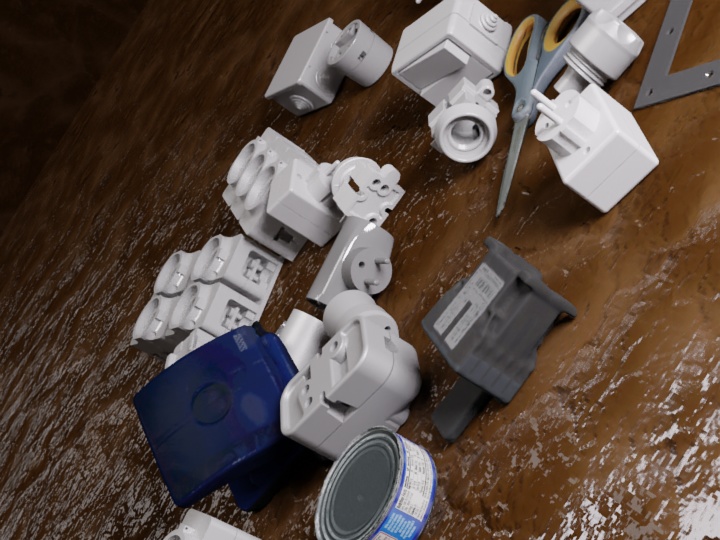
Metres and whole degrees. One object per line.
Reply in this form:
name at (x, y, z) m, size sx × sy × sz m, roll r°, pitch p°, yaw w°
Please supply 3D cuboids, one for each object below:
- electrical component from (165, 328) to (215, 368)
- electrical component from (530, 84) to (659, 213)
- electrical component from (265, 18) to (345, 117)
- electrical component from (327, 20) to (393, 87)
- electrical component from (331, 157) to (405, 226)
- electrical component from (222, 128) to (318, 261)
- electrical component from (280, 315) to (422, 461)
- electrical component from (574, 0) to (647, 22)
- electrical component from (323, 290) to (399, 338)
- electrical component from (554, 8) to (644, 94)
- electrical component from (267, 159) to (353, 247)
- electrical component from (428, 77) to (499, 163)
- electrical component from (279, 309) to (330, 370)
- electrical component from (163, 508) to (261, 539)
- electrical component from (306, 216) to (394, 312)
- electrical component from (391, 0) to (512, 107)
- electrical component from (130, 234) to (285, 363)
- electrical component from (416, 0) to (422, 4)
electrical component at (-0.143, 0.116, 0.969) m, size 0.079 × 0.063 × 0.121 m, roll -41°, pitch 29°, yaw 33°
electrical component at (0.136, -0.086, 0.670) m, size 0.047 × 0.077 × 0.065 m, roll -46°, pitch 27°, yaw 25°
electrical component at (-0.053, -0.227, 1.219) m, size 0.100 × 0.048 × 0.099 m, roll -7°, pitch 55°, yaw 60°
electrical component at (0.001, -0.223, 1.115) m, size 0.055 × 0.047 × 0.055 m, roll -42°, pitch 29°, yaw 30°
electrical component at (0.003, -0.069, 0.936) m, size 0.066 × 0.048 × 0.055 m, roll -54°, pitch 32°, yaw 11°
electrical component at (-0.086, -0.082, 1.096) m, size 0.089 × 0.062 × 0.150 m, roll -55°, pitch 25°, yaw 7°
electrical component at (-0.004, 0.086, 0.750) m, size 0.095 × 0.059 × 0.053 m, roll -46°, pitch 27°, yaw 24°
electrical component at (0.195, -0.248, 0.774) m, size 0.109 × 0.056 × 0.108 m, roll -41°, pitch 30°, yaw 33°
electrical component at (0.001, 0.044, 0.808) m, size 0.045 × 0.045 × 0.055 m, roll -56°, pitch 25°, yaw 4°
electrical component at (0.159, -0.144, 0.735) m, size 0.062 × 0.043 × 0.043 m, roll -50°, pitch 26°, yaw 19°
electrical component at (-0.036, -0.072, 0.986) m, size 0.077 × 0.066 × 0.047 m, roll -40°, pitch 30°, yaw 34°
electrical component at (0.082, -0.114, 0.842) m, size 0.066 × 0.048 × 0.055 m, roll -46°, pitch 20°, yaw 24°
electrical component at (-0.054, 0.077, 0.873) m, size 0.081 × 0.043 × 0.043 m, roll -62°, pitch 25°, yaw -8°
electrical component at (-0.124, 0.231, 0.807) m, size 0.050 × 0.056 × 0.089 m, roll -6°, pitch 56°, yaw 60°
electrical component at (0.000, 0.000, 0.862) m, size 0.079 × 0.043 × 0.077 m, roll 5°, pitch 66°, yaw 63°
electrical component at (0.080, -0.185, 0.906) m, size 0.096 × 0.062 × 0.061 m, roll -26°, pitch 39°, yaw 49°
electrical component at (-0.165, 0.033, 1.110) m, size 0.186 × 0.060 × 0.105 m, roll -16°, pitch 47°, yaw 56°
electrical component at (0.080, -0.297, 1.061) m, size 0.079 × 0.043 × 0.077 m, roll -48°, pitch 26°, yaw 21°
